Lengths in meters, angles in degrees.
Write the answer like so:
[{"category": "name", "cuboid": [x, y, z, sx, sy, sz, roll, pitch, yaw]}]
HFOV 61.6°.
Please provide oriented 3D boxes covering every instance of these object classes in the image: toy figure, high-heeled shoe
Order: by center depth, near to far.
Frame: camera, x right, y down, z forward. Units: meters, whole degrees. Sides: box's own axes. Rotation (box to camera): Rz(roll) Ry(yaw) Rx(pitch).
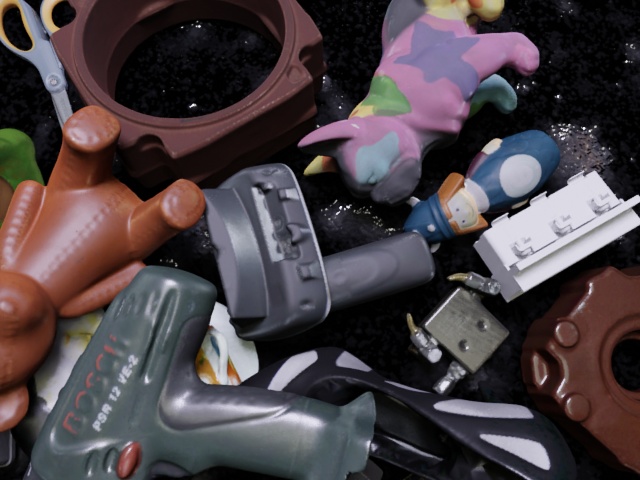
[{"category": "high-heeled shoe", "cuboid": [0.043, 0.145, 0.387, 0.249, 0.145, 0.086, -5, 106, 5]}, {"category": "toy figure", "cuboid": [0.145, -0.045, 0.491, 0.154, 0.057, 0.064, -33, 75, -8]}]

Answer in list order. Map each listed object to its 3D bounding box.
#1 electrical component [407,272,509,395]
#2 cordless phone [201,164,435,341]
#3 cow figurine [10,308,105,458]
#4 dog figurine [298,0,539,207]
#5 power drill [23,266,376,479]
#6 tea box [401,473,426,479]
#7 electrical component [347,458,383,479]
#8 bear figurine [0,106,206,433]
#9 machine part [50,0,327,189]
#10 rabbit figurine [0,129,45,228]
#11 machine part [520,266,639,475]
[{"category": "electrical component", "cuboid": [0.120, 0.076, 0.469, 0.102, 0.045, 0.078, -39, 80, -9]}, {"category": "cordless phone", "cuboid": [-0.001, -0.002, 0.462, 0.184, 0.088, 0.146, -15, 76, -7]}, {"category": "cow figurine", "cuboid": [-0.196, 0.138, 0.408, 0.098, 0.068, 0.167, -10, 66, -32]}, {"category": "dog figurine", "cuboid": [0.069, -0.137, 0.486, 0.219, 0.108, 0.191, -27, 81, -5]}, {"category": "power drill", "cuboid": [-0.077, 0.144, 0.342, 0.207, 0.086, 0.232, 15, 82, 11]}, {"category": "tea box", "cuboid": [0.095, 0.238, 0.422, 0.170, 0.068, 0.098, -33, 82, -7]}, {"category": "electrical component", "cuboid": [0.021, 0.202, 0.417, 0.021, 0.094, 0.063, 38, 93, 15]}, {"category": "bear figurine", "cuboid": [-0.190, 0.019, 0.371, 0.120, 0.132, 0.196, 43, 42, -12]}, {"category": "machine part", "cuboid": [-0.112, -0.158, 0.478, 0.201, 0.087, 0.201, -32, 73, -13]}, {"category": "rabbit figurine", "cuboid": [-0.334, -0.042, 0.448, 0.170, 0.121, 0.159, -2, 74, 13]}, {"category": "machine part", "cuboid": [0.271, 0.108, 0.463, 0.179, 0.056, 0.179, 1, 78, -3]}]
